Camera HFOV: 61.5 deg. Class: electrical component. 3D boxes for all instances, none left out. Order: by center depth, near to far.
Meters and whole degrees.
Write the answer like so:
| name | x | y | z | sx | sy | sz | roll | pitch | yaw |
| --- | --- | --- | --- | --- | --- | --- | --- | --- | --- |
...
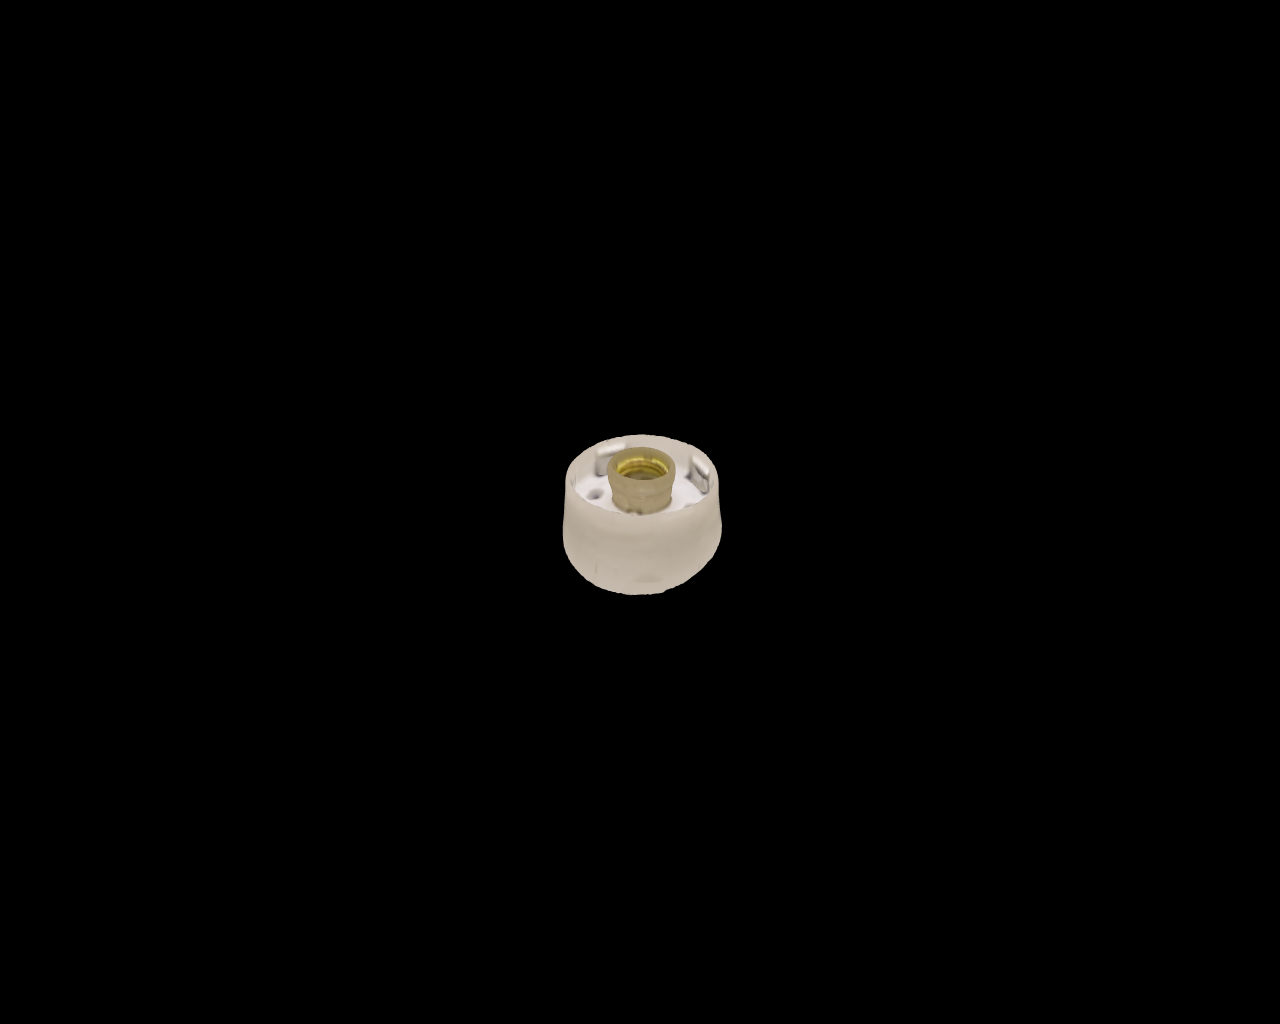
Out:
| name | x | y | z | sx | sy | sz | roll | pitch | yaw |
| --- | --- | --- | --- | --- | --- | --- | --- | --- | --- |
| electrical component | 0.001 | -0.003 | 0.650 | 0.099 | 0.064 | 0.099 | 0 | 35 | 0 |
